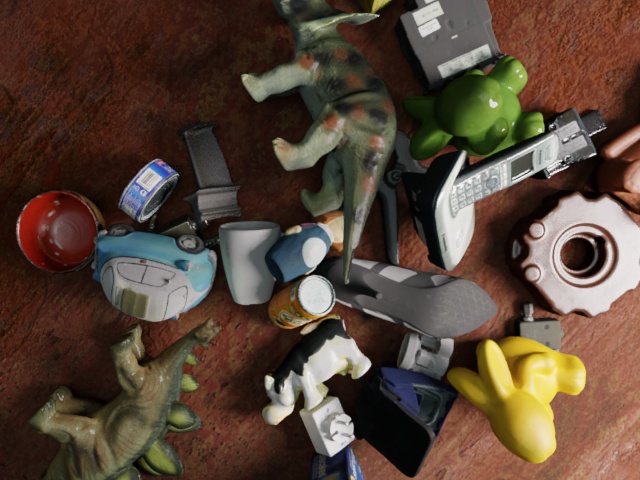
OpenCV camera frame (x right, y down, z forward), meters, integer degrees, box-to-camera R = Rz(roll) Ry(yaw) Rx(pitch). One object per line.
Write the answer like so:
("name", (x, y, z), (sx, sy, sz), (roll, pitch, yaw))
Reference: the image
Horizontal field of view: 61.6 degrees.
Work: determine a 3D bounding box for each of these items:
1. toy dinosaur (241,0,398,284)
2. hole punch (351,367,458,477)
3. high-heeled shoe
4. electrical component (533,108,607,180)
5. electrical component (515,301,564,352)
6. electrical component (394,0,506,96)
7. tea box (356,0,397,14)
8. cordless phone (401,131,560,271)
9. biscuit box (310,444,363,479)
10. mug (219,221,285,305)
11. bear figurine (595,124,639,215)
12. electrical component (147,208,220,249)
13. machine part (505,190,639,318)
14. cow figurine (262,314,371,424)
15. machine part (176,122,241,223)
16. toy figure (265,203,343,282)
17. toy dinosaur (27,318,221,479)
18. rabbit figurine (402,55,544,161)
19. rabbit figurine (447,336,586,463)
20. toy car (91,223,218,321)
("toy dinosaur", (0.024, -0.165, 0.666), (0.192, 0.131, 0.404), (-27, 83, 8))
("hole punch", (0.113, 0.231, 0.724), (0.116, 0.092, 0.142), (33, 136, 26))
("high-heeled shoe", (0.116, 0.073, 0.750), (0.248, 0.145, 0.086), (14, 93, -29))
("electrical component", (0.337, -0.137, 0.727), (0.119, 0.048, 0.074), (-24, 94, 4))
("electrical component", (0.310, 0.132, 0.757), (0.063, 0.021, 0.094), (-4, 93, 1))
("electrical component", (0.167, -0.276, 0.715), (0.115, 0.058, 0.134), (-22, 93, 0))
("tea box", (0.046, -0.385, 0.689), (0.068, 0.098, 0.169), (-37, 94, 3))
("cordless phone", (0.204, -0.056, 0.661), (0.184, 0.089, 0.146), (-24, 136, 1))
("biscuit box", (0.023, 0.327, 0.683), (0.059, 0.202, 0.062), (-26, 92, 1))
("mug", (-0.083, 0.031, 0.734), (0.109, 0.081, 0.107), (-1, 102, -18))
("bear figurine", (0.455, -0.126, 0.689), (0.120, 0.132, 0.196), (36, 99, -9))
("electrical component", (-0.191, -0.008, 0.746), (0.102, 0.045, 0.078), (-30, 121, 5))
("machine part", (0.351, 0.019, 0.733), (0.179, 0.056, 0.179), (0, 94, -1))
("cow figurine", (-0.022, 0.179, 0.742), (0.167, 0.068, 0.098), (-33, 87, -1))
("machine part", (-0.154, -0.093, 0.729), (0.084, 0.039, 0.139), (-11, 84, -39))
("toy figure", (-0.002, -0.001, 0.709), (0.154, 0.064, 0.058), (-36, 57, -27))
("toy dinosaur", (-0.295, 0.277, 0.736), (0.471, 0.105, 0.198), (-42, 96, 7))
("rabbit figurine", (0.180, -0.162, 0.654), (0.159, 0.170, 0.121), (-9, 89, 26))
("rabbit figurine", (0.252, 0.193, 0.677), (0.162, 0.173, 0.122), (38, 121, -2))
("toy car", (-0.218, 0.049, 0.689), (0.162, 0.103, 0.109), (16, 124, -13))
